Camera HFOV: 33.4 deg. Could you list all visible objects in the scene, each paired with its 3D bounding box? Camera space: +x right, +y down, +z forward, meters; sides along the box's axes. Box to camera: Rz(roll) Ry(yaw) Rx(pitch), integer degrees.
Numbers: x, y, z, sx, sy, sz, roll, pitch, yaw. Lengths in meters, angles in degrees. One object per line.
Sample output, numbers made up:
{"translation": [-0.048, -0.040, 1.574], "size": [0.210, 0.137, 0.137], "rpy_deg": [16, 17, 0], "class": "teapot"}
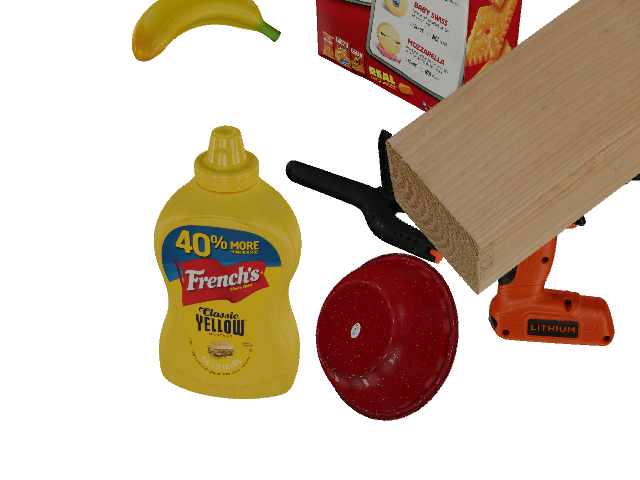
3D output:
{"translation": [0.068, -0.048, 1.264], "size": [0.164, 0.036, 0.210], "rpy_deg": [-16, 52, -29], "class": "clamp"}
{"translation": [0.048, 0.087, 1.005], "size": [0.162, 0.162, 0.055], "rpy_deg": [0, -11, 42], "class": "bowl"}
{"translation": [0.151, -0.072, 0.674], "size": [0.206, 0.091, 0.090], "rpy_deg": [-36, -23, -7], "class": "wood block"}
{"translation": [0.073, -0.213, 0.808], "size": [0.072, 0.214, 0.164], "rpy_deg": [-33, 50, -30], "class": "cracker box"}
{"translation": [-0.061, 0.014, 0.708], "size": [0.096, 0.192, 0.058], "rpy_deg": [7, 31, 8], "class": "mustard bottle"}
{"translation": [-0.118, -0.212, 1.022], "size": [0.070, 0.037, 0.197], "rpy_deg": [45, 39, 19], "class": "banana"}
{"translation": [0.213, -0.008, 0.888], "size": [0.184, 0.188, 0.057], "rpy_deg": [3, 19, 11], "class": "power drill"}
